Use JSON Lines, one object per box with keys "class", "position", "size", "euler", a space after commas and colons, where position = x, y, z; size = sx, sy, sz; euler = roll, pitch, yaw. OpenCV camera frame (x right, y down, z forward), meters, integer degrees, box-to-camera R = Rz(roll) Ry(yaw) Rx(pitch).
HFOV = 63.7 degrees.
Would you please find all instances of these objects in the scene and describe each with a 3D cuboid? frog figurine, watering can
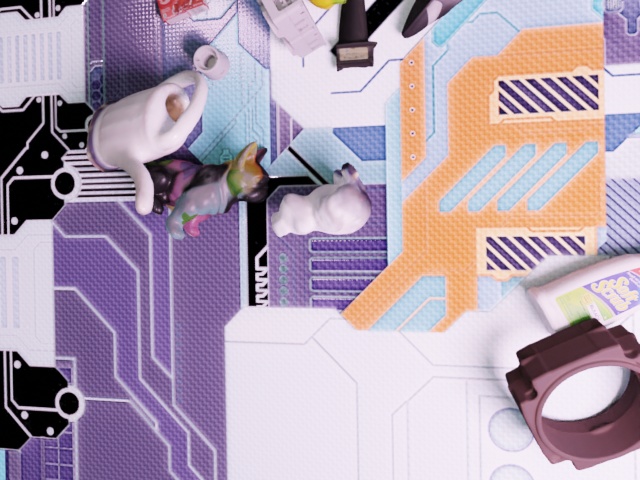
{"class": "frog figurine", "position": [0.003, -0.043, 0.863], "size": [0.160, 0.121, 0.138], "euler": [-40, 23, -9]}
{"class": "watering can", "position": [-0.309, -0.169, 0.880], "size": [0.223, 0.356, 0.102], "euler": [-10, -42, 26]}
